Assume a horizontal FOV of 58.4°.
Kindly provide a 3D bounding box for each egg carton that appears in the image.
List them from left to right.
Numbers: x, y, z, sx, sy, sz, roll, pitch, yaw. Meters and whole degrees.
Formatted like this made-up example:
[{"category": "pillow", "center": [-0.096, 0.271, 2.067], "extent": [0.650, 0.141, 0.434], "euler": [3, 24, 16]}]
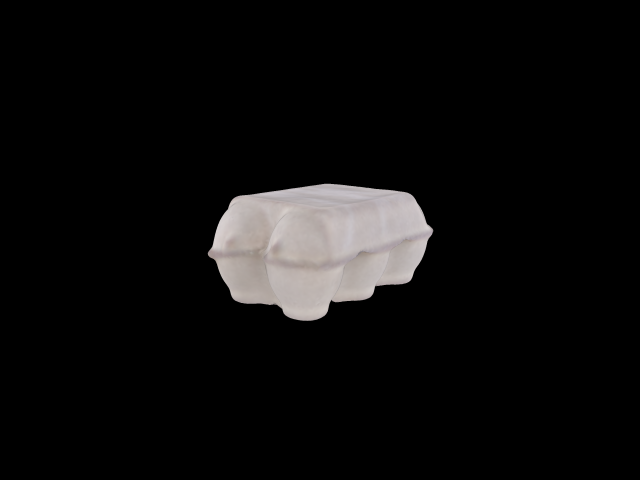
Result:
[{"category": "egg carton", "center": [0.004, 0.001, 0.400], "extent": [0.107, 0.069, 0.151], "euler": [11, 17, 38]}]
